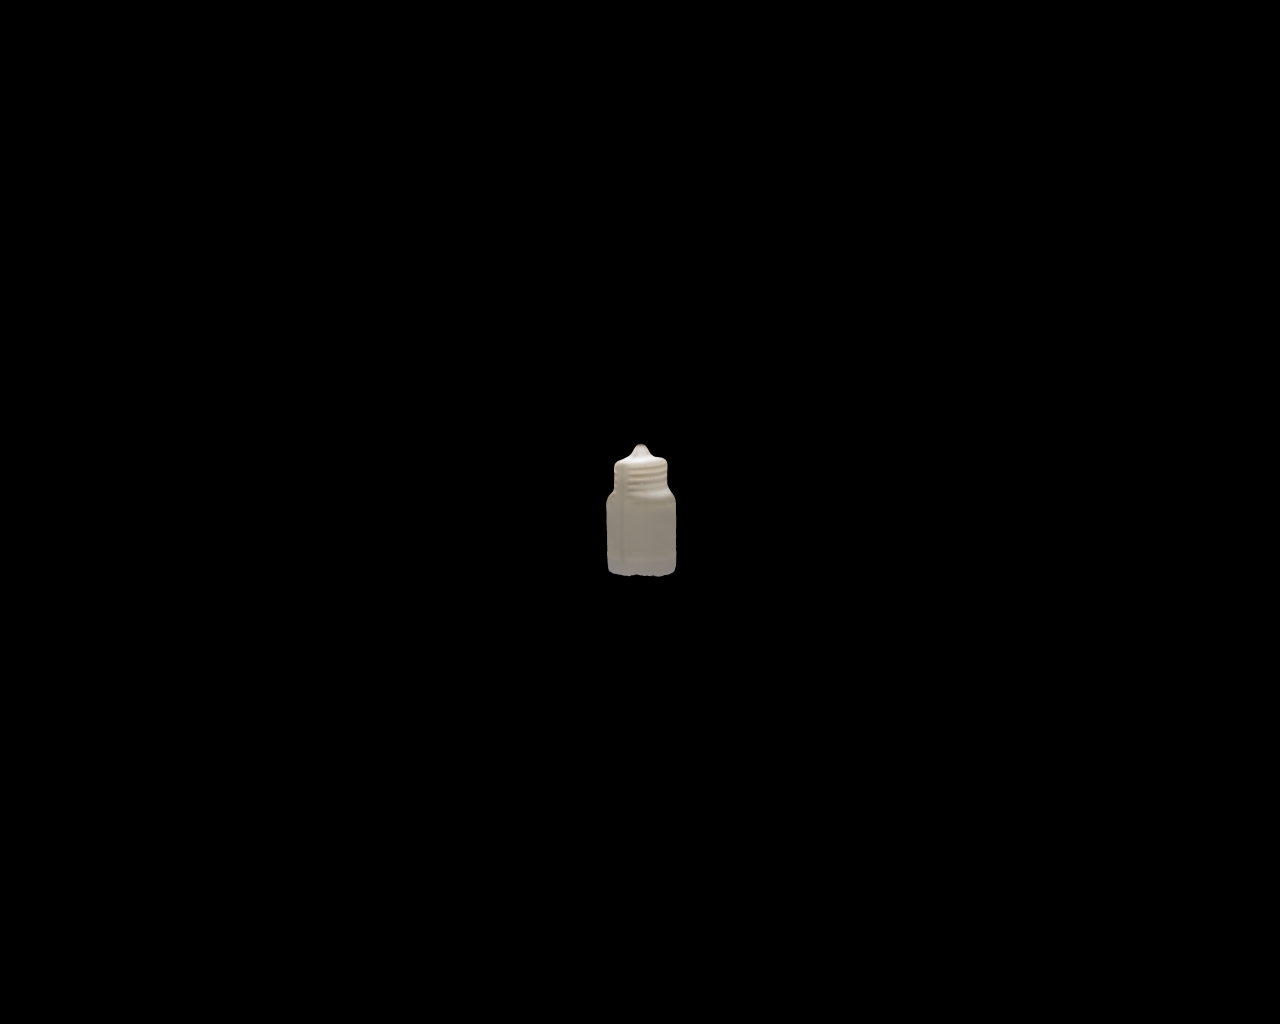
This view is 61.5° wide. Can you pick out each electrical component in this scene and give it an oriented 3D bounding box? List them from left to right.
[{"bbox_3d":[0.001,-0.003,0.650,0.043,0.080,0.043,0,9,0],"label":"electrical component"}]
